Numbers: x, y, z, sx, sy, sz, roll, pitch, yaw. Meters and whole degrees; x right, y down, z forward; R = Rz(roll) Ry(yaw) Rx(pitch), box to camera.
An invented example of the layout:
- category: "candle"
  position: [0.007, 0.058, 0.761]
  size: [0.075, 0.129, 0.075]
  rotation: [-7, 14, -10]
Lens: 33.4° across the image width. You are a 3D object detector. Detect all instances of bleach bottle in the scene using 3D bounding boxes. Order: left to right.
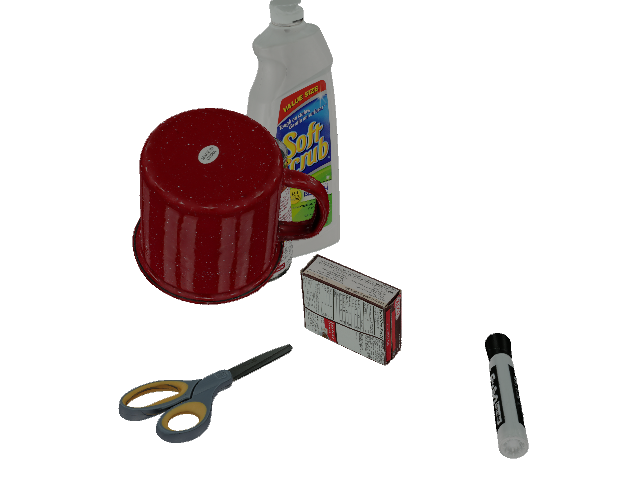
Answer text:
- category: "bleach bottle"
  position: [-0.034, -0.107, 1.034]
  size: [0.102, 0.251, 0.068]
  rotation: [-15, 31, -21]

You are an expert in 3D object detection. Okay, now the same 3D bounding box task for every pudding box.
- category: "pudding box"
  position: [0.034, 0.075, 1.162]
  size: [0.114, 0.090, 0.039]
  rotation: [21, 46, 26]

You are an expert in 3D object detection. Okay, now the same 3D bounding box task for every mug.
- category: "mug"
  position: [-0.053, -0.022, 0.628]
  size: [0.117, 0.093, 0.081]
  rotation: [5, -38, -4]

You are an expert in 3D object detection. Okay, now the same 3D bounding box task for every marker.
- category: "marker"
  position: [0.126, 0.101, 0.726]
  size: [0.020, 0.020, 0.121]
  rotation: [0, 29, 4]

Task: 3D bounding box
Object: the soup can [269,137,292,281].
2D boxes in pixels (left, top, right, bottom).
- category: "soup can"
  position: [-0.057, -0.024, 0.839]
  size: [0.068, 0.102, 0.068]
  rotation: [-1, 33, 1]

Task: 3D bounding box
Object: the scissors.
- category: "scissors"
  position: [-0.094, 0.147, 1.033]
  size: [0.201, 0.016, 0.096]
  rotation: [-11, 32, -28]
